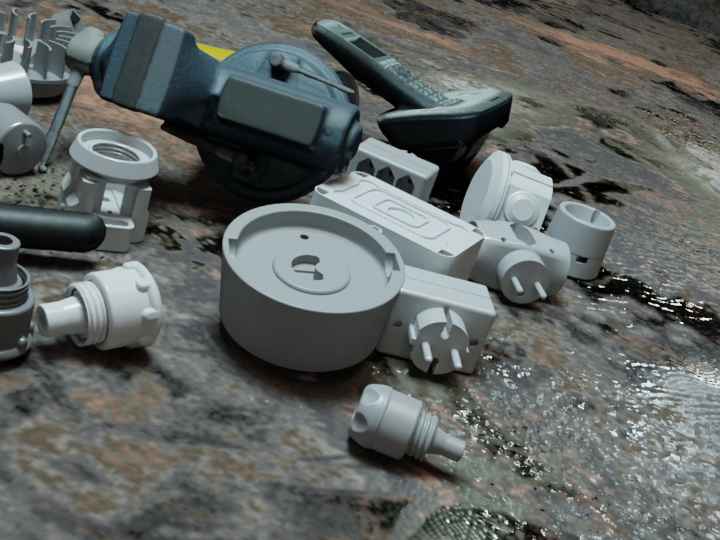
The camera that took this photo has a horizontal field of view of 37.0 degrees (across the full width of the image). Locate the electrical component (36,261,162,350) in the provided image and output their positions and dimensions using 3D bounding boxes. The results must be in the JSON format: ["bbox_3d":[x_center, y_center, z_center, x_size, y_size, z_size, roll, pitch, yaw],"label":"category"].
[{"bbox_3d":[-0.140,0.022,0.575,0.062,0.048,0.048,-10,37,-36],"label":"electrical component"}]

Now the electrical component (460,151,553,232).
[{"bbox_3d":[0.117,-0.052,0.875,0.051,0.080,0.080,20,24,-11],"label":"electrical component"}]

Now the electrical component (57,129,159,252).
[{"bbox_3d":[-0.164,-0.056,0.703,0.058,0.057,0.078,6,28,-27],"label":"electrical component"}]

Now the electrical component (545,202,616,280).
[{"bbox_3d":[0.183,-0.026,0.905,0.055,0.047,0.055,16,25,-7],"label":"electrical component"}]

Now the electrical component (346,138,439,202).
[{"bbox_3d":[0.030,-0.078,0.903,0.066,0.047,0.077,24,25,11],"label":"electrical component"}]

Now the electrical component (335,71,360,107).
[{"bbox_3d":[-0.073,-0.160,0.994,0.074,0.052,0.138,11,14,42],"label":"electrical component"}]

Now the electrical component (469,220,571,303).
[{"bbox_3d":[0.120,-0.001,0.811,0.077,0.043,0.079,13,26,-15],"label":"electrical component"}]

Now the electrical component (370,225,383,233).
[{"bbox_3d":[0.000,0.000,0.700,0.035,0.061,0.035,16,25,-7],"label":"electrical component"}]

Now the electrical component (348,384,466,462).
[{"bbox_3d":[0.026,0.086,0.575,0.061,0.035,0.035,22,24,1],"label":"electrical component"}]

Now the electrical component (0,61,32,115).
[{"bbox_3d":[-0.281,-0.129,0.791,0.044,0.044,0.065,35,33,30],"label":"electrical component"}]

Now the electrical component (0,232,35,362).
[{"bbox_3d":[-0.185,0.012,0.540,0.048,0.062,0.048,16,25,-8],"label":"electrical component"}]

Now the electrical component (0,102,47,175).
[{"bbox_3d":[-0.251,-0.097,0.745,0.078,0.040,0.040,35,29,32],"label":"electrical component"}]

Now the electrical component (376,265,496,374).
[{"bbox_3d":[0.047,0.039,0.670,0.066,0.047,0.076,14,25,-11],"label":"electrical component"}]

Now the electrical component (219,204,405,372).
[{"bbox_3d":[-0.032,0.015,0.640,0.108,0.060,0.108,10,34,-7],"label":"electrical component"}]

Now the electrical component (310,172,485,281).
[{"bbox_3d":[0.020,-0.016,0.753,0.113,0.057,0.078,28,26,18],"label":"electrical component"}]
